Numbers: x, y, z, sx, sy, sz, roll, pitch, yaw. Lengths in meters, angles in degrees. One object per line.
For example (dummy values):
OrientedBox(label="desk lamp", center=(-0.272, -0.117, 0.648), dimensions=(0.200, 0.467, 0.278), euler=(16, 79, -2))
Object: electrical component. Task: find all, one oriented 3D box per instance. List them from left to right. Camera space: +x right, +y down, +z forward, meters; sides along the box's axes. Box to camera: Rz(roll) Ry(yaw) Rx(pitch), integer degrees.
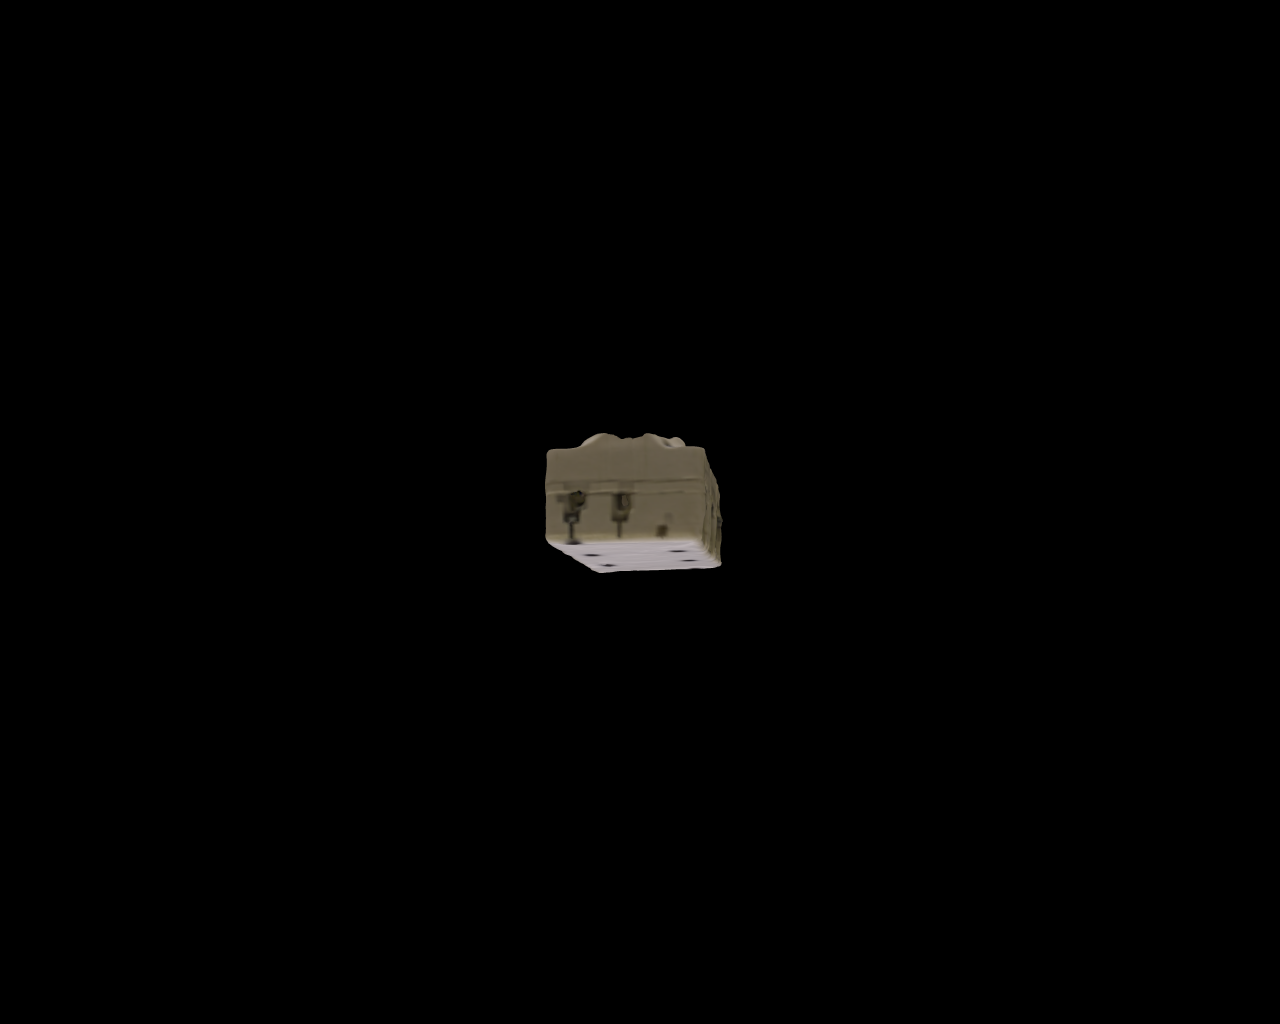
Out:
OrientedBox(label="electrical component", center=(0.001, -0.003, 0.650), dimensions=(0.089, 0.061, 0.150), euler=(-1, -9, 7))
